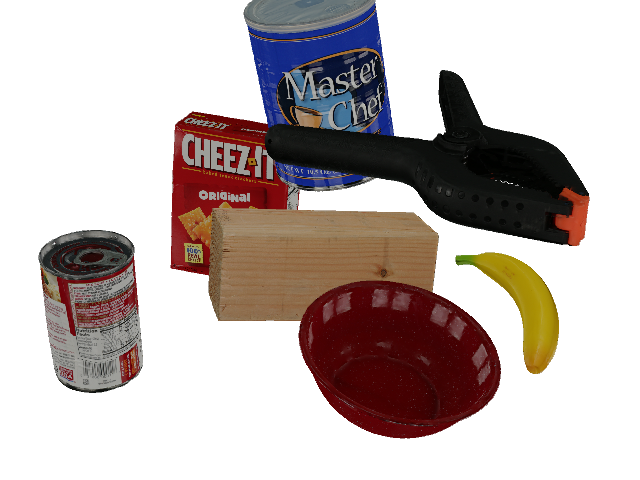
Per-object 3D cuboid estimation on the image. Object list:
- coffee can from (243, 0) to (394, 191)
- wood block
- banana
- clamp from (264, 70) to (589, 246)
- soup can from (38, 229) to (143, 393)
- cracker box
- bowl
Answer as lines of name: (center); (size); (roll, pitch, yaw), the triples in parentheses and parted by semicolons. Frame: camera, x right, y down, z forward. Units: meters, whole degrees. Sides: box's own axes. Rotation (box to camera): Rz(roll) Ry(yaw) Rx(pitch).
coffee can: (0.002, -0.125, 0.851); (0.103, 0.140, 0.103); (-8, 30, 5)
wood block: (-0.001, 0.023, 1.037); (0.206, 0.091, 0.090); (1, 16, -13)
banana: (0.212, 0.067, 1.132); (0.069, 0.037, 0.198); (-28, 37, 0)
clamp: (0.075, -0.049, 0.663); (0.164, 0.036, 0.210); (-18, 35, -24)
soup can: (-0.167, 0.053, 0.788); (0.068, 0.102, 0.068); (0, 28, 0)
cracker box: (-0.116, -0.053, 1.446); (0.164, 0.214, 0.072); (11, 25, 13)
bowl: (0.058, 0.104, 0.846); (0.162, 0.055, 0.162); (8, 36, -6)
